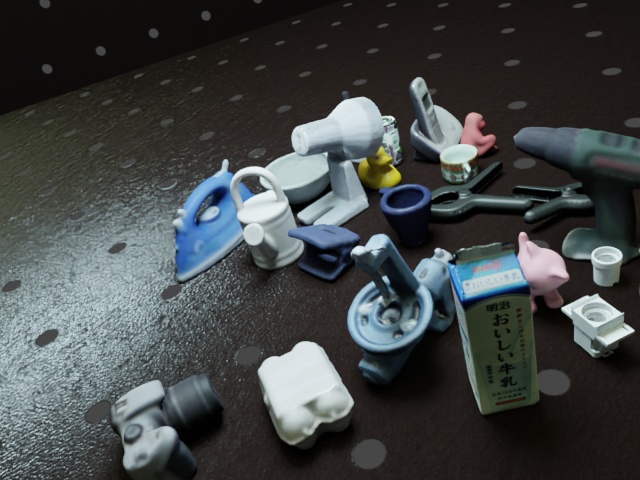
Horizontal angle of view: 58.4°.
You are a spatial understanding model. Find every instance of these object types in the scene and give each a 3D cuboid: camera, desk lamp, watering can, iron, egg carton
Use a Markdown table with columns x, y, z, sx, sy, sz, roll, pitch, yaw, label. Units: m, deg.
| x | y | z | sx | sy | sz | roll | pitch | yaw | label |
| --- | --- | --- | --- | --- | --- | --- | --- | --- | --- |
| -0.203 | 0.243 | 0.778 | 0.137 | 0.101 | 0.142 | -27 | 35 | -14 | camera |
| 0.035 | -0.155 | 1.140 | 0.204 | 0.214 | 0.117 | -35 | 37 | -24 | desk lamp |
| -0.101 | -0.044 | 1.061 | 0.101 | 0.194 | 0.172 | -22 | 34 | -6 | watering can |
| -0.232 | -0.046 | 1.172 | 0.118 | 0.142 | 0.259 | 5 | 40 | 30 | iron |
| -0.023 | 0.207 | 0.777 | 0.107 | 0.069 | 0.150 | -25 | 34 | -10 | egg carton |

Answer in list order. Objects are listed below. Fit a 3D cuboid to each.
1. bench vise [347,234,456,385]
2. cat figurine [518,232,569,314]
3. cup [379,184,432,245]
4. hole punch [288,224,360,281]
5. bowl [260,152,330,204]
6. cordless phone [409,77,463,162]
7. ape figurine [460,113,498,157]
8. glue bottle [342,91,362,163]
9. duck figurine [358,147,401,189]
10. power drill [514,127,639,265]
| x | y | z | sx | sy | sz | roll | pitch | yaw | label |
| --- | --- | --- | --- | --- | --- | --- | --- | --- | --- |
| 0.103 | 0.062 | 0.790 | 0.121 | 0.220 | 0.208 | 3 | 39 | 28 | bench vise |
| 0.310 | 0.040 | 0.820 | 0.067 | 0.118 | 0.127 | -13 | 34 | 8 | cat figurine |
| 0.152 | -0.044 | 1.034 | 0.092 | 0.095 | 0.117 | -32 | 36 | -21 | cup |
| 0.009 | 0.004 | 1.035 | 0.108 | 0.091 | 0.101 | 20 | 49 | 43 | hole punch |
| -0.043 | -0.129 | 1.265 | 0.167 | 0.075 | 0.167 | -12 | 34 | 9 | bowl |
| 0.245 | -0.278 | 1.245 | 0.093 | 0.185 | 0.148 | 3 | 39 | 29 | cordless phone |
| 0.332 | -0.227 | 1.217 | 0.076 | 0.092 | 0.077 | -19 | 34 | -2 | ape figurine |
| 0.075 | -0.258 | 1.307 | 0.077 | 0.173 | 0.037 | 10 | 43 | 36 | glue bottle |
| 0.121 | -0.163 | 1.227 | 0.078 | 0.086 | 0.104 | -36 | 38 | -25 | duck figurine |
| 0.408 | -0.069 | 0.849 | 0.228 | 0.209 | 0.076 | 8 | 41 | 33 | power drill |
